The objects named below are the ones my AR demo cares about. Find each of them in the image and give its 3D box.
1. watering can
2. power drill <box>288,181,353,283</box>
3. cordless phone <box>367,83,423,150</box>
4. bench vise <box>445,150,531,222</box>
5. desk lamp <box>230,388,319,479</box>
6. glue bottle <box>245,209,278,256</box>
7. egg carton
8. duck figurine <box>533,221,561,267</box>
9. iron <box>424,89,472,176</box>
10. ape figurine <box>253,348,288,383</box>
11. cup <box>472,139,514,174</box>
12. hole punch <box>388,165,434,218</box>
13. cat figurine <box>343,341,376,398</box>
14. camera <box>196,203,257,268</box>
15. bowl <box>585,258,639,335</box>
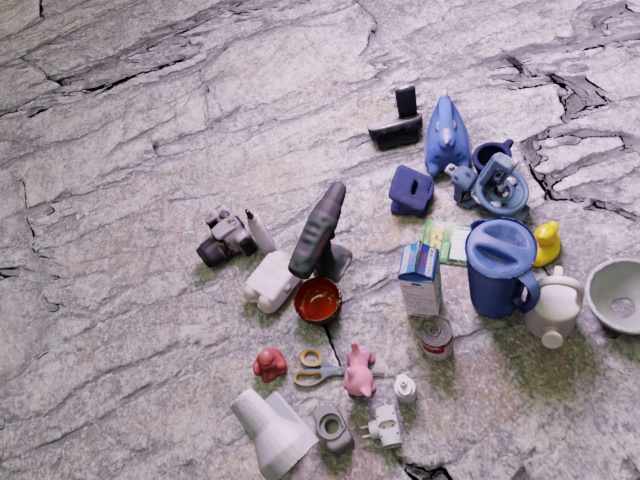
[{"bbox_3d":[0.470,0.130,1.141,0.101,0.194,0.173,-12,59,8],"label":"watering can"},{"bbox_3d":[0.012,0.005,1.318,0.075,0.209,0.230,20,68,24],"label":"power drill"},{"bbox_3d":[0.189,-0.329,1.479,0.147,0.185,0.094,-16,58,5],"label":"cordless phone"},{"bbox_3d":[0.376,-0.128,1.297,0.206,0.220,0.121,11,64,20],"label":"bench vise"},{"bbox_3d":[-0.091,0.380,1.125,0.118,0.214,0.202,-42,60,-11],"label":"desk lamp"},{"bbox_3d":[-0.151,-0.028,1.398,0.037,0.173,0.078,-25,58,0],"label":"glue bottle"},{"bbox_3d":[-0.110,0.101,1.375,0.107,0.069,0.150,28,71,26],"label":"egg carton"},{"bbox_3d":[0.494,0.003,1.272,0.077,0.086,0.105,36,74,28],"label":"duck figurine"},{"bbox_3d":[0.318,-0.294,1.452,0.118,0.142,0.258,-4,60,12],"label":"iron"},{"bbox_3d":[-0.113,0.270,1.266,0.077,0.092,0.076,6,63,17],"label":"ape figurine"},{"bbox_3d":[0.425,-0.185,1.391,0.118,0.095,0.091,-43,60,-11],"label":"cup"},{"bbox_3d":[0.226,-0.122,1.406,0.100,0.091,0.109,11,64,19],"label":"hole punch"},{"bbox_3d":[0.080,0.276,1.200,0.067,0.118,0.128,-9,59,9],"label":"cat figurine"},{"bbox_3d":[-0.255,-0.007,1.454,0.137,0.101,0.142,-38,59,-9],"label":"camera"},{"bbox_3d":[0.628,0.125,1.175,0.167,0.075,0.167,-6,60,11],"label":"bowl"}]
